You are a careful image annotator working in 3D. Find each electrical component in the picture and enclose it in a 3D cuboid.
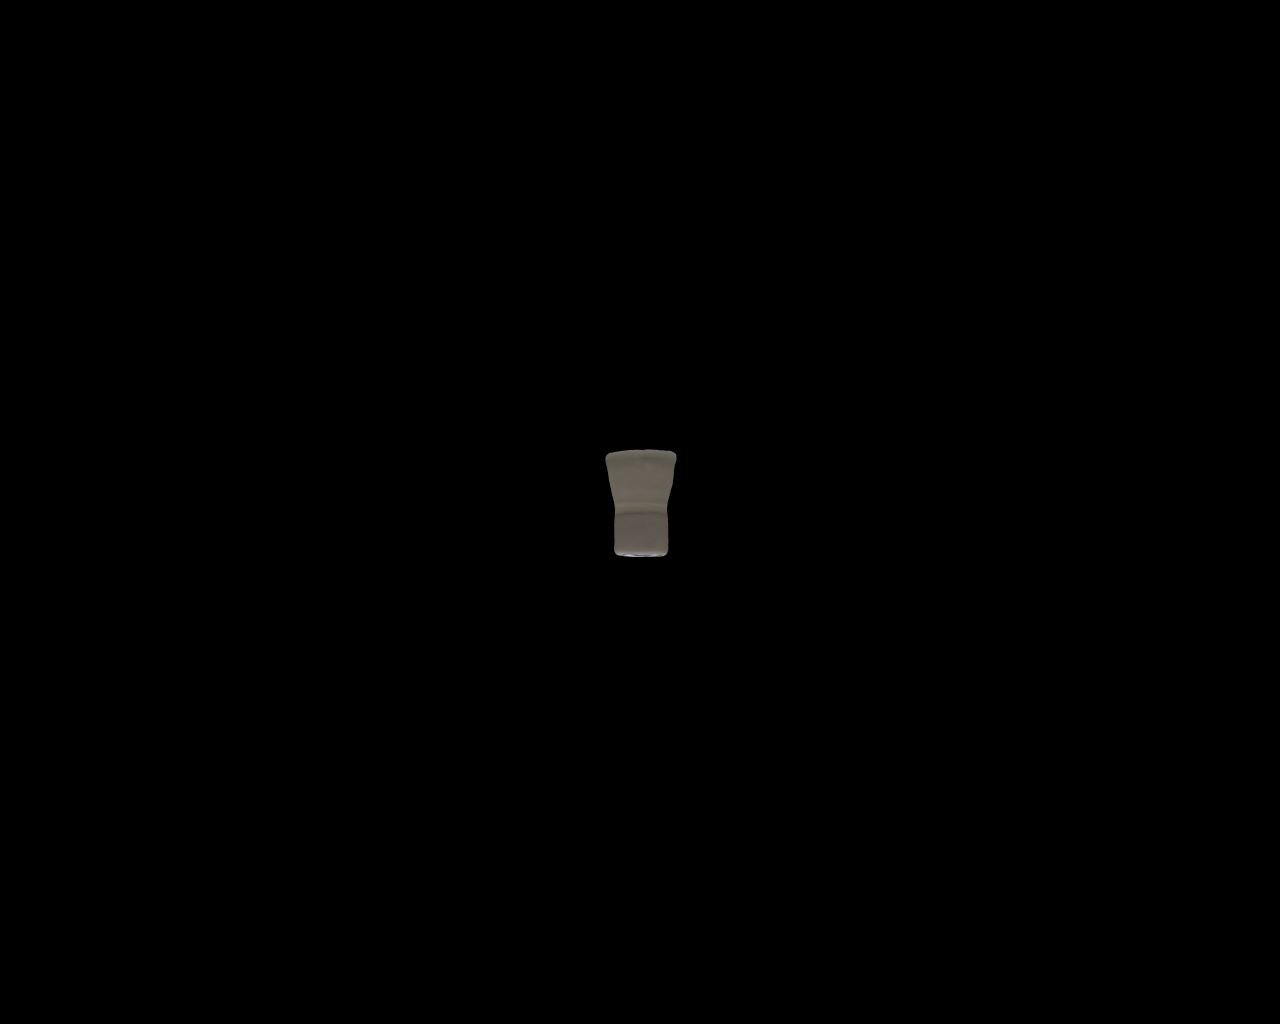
[{"bbox_3d":[0.001,-0.003,0.650,0.044,0.065,0.044,0,-7,0],"label":"electrical component"}]
